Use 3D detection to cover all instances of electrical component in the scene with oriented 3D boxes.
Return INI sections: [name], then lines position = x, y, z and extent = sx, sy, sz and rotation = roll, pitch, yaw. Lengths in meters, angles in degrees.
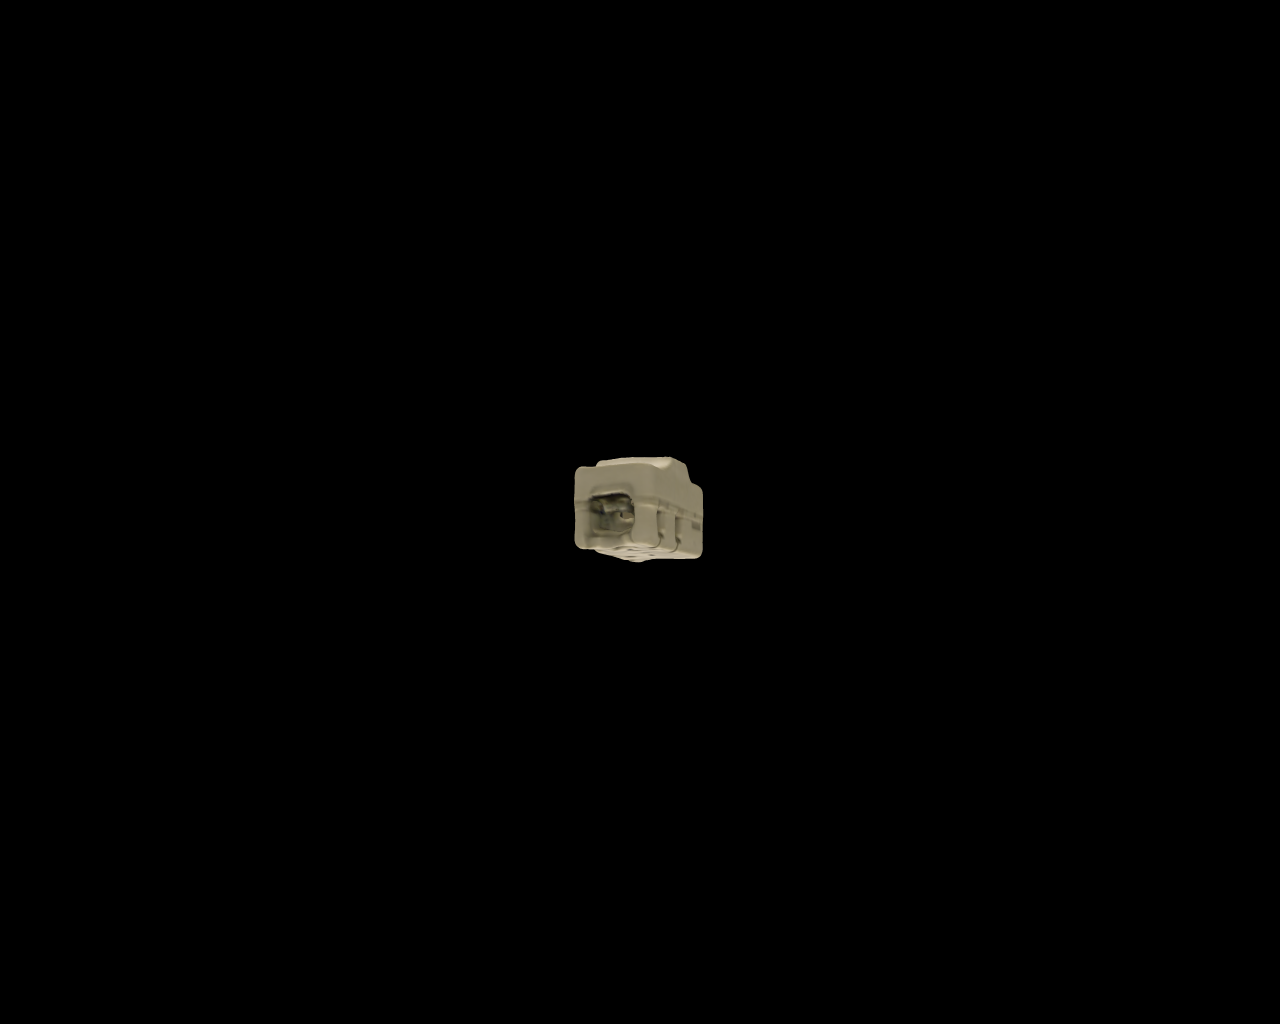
[electrical component]
position = 0.001, -0.003, 0.650
extent = 0.050, 0.055, 0.089
rotation = -4, -10, 23
